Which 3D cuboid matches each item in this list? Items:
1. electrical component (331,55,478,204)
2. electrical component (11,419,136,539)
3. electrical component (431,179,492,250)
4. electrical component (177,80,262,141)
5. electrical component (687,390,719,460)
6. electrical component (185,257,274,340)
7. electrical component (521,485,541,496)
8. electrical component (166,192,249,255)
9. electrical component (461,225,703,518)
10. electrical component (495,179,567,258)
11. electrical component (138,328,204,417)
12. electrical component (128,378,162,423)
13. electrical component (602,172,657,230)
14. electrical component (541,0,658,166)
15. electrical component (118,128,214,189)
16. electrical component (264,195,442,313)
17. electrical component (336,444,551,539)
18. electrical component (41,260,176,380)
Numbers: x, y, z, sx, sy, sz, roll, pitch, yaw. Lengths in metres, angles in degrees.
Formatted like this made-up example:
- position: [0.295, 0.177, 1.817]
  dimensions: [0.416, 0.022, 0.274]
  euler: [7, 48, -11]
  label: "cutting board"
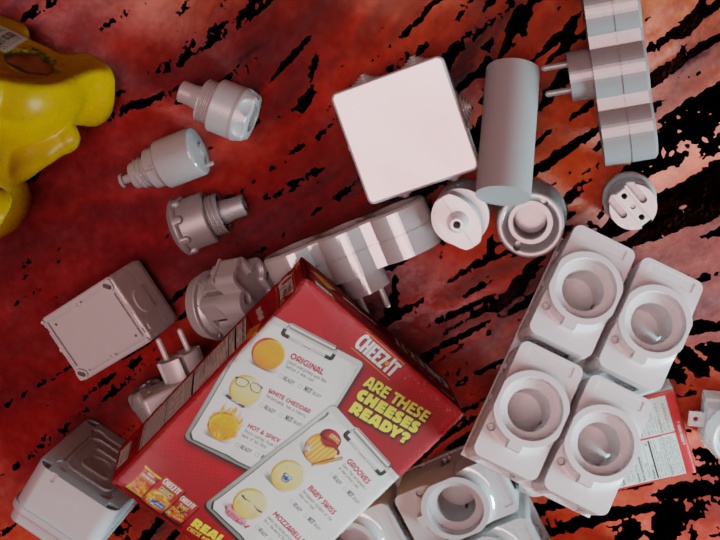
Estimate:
- position: [0.037, -0.108, 0.817]
  dimensions: [0.100, 0.048, 0.099]
  euler: [-18, 100, 13]
  label: "electrical component"
- position: [-0.229, 0.183, 0.899]
  dimensions: [0.078, 0.113, 0.057]
  euler: [33, 104, 0]
  label: "electrical component"
- position: [0.076, -0.041, 0.810]
  dimensions: [0.043, 0.081, 0.043]
  euler: [2, 104, 9]
  label: "electrical component"
- position: [-0.112, -0.129, 0.840]
  dimensions: [0.062, 0.043, 0.043]
  euler: [22, 106, 5]
  label: "electrical component"
- position: [0.288, 0.120, 0.826]
  dimensions: [0.066, 0.055, 0.048]
  euler: [5, 104, 9]
  label: "electrical component"
- position: [-0.103, 0.025, 0.864]
  dimensions: [0.057, 0.058, 0.078]
  euler: [-10, 137, 28]
  label: "electrical component"
- position: [0.132, 0.142, 0.845]
  dimensions: [0.043, 0.079, 0.077]
  euler: [-28, 98, 16]
  label: "electrical component"
- position: [-0.121, -0.042, 0.863]
  dimensions: [0.062, 0.048, 0.048]
  euler: [-19, 100, 7]
  label: "electrical component"
- position: [0.164, 0.073, 0.791]
  dimensions: [0.105, 0.060, 0.186]
  euler: [26, 78, 3]
  label: "electrical component"
- position: [0.130, -0.038, 0.819]
  dimensions: [0.055, 0.047, 0.055]
  euler: [2, 104, 9]
  label: "electrical component"
- position: [-0.142, 0.086, 0.878]
  dimensions: [0.083, 0.047, 0.075]
  euler: [-24, 99, -15]
  label: "electrical component"
- position: [-0.168, 0.124, 0.915]
  dimensions: [0.035, 0.035, 0.061]
  euler: [-30, 99, 15]
  label: "electrical component"
- position: [0.203, -0.051, 0.804]
  dimensions: [0.040, 0.046, 0.040]
  euler: [2, 104, 9]
  label: "electrical component"
- position: [0.171, -0.144, 0.784]
  dimensions: [0.074, 0.052, 0.138]
  euler: [-8, 102, 11]
  label: "electrical component"
- position: [-0.157, -0.084, 0.860]
  dimensions: [0.078, 0.040, 0.040]
  euler: [-20, 99, 13]
  label: "electrical component"
- position: [0.000, 0.000, 0.847]
  dimensions: [0.138, 0.052, 0.073]
  euler: [-21, 99, 14]
  label: "electrical component"
- position: [0.050, 0.225, 0.889]
  dimensions: [0.186, 0.060, 0.105]
  euler: [-26, 98, 14]
  label: "electrical component"
- position: [-0.210, 0.043, 0.892]
  dimensions: [0.096, 0.061, 0.061]
  euler: [-30, 97, 23]
  label: "electrical component"
